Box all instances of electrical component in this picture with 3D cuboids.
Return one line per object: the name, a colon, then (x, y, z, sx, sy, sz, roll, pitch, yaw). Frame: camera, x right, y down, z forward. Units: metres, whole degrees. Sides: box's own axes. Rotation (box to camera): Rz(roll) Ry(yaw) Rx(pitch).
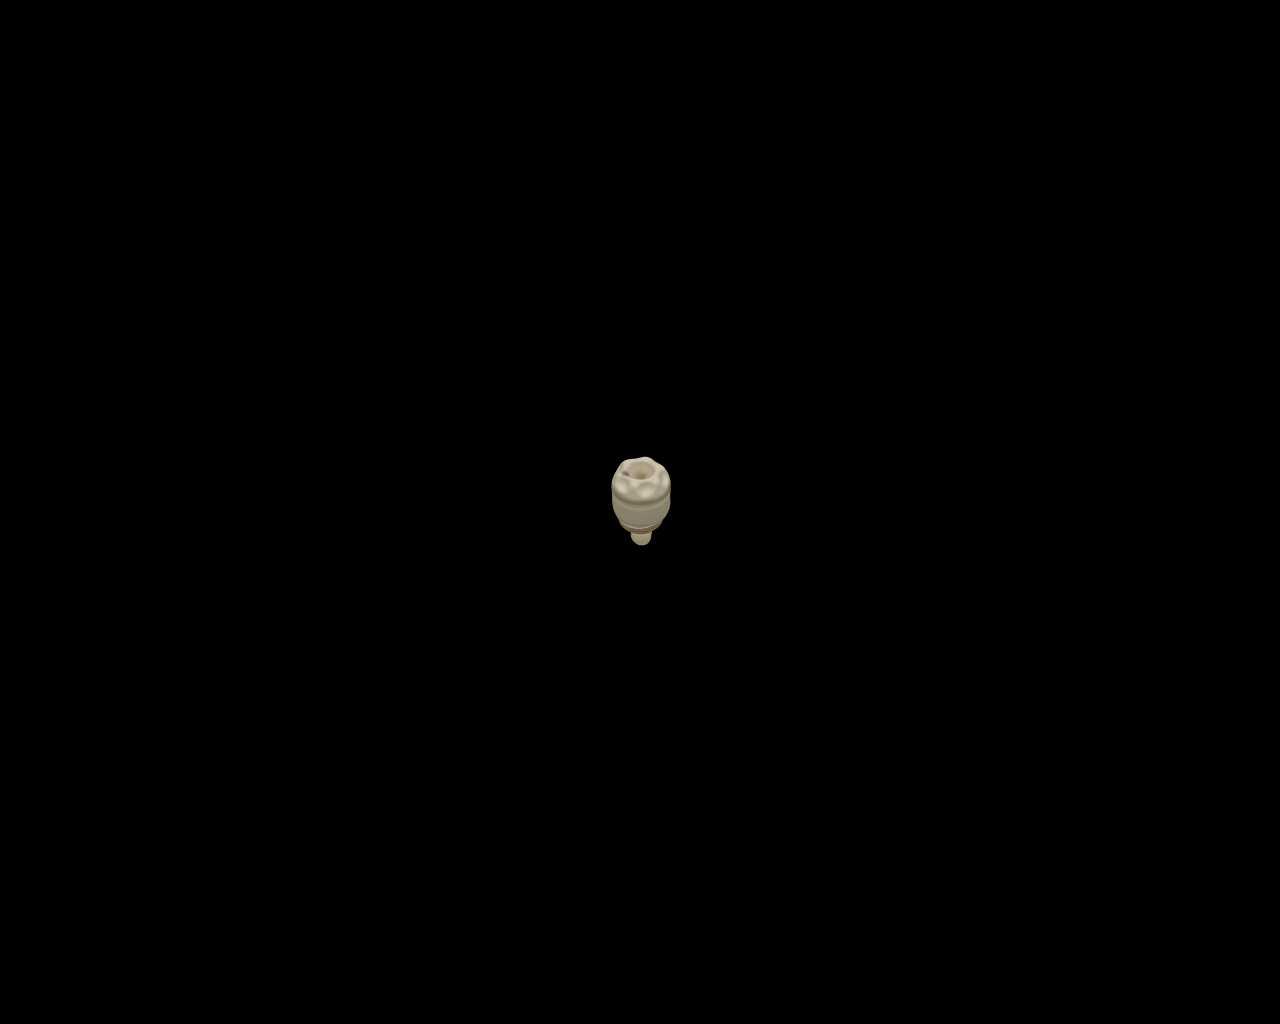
electrical component: (0.001, -0.003, 0.650, 0.035, 0.061, 0.035, 0, 43, 0)
